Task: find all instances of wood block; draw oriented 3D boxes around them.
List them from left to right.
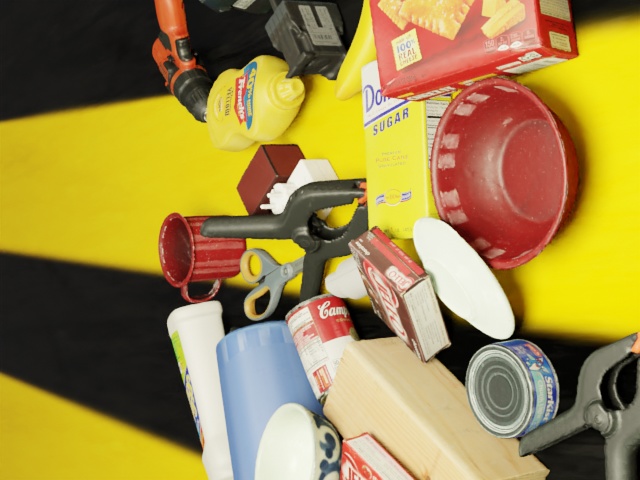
[{"bbox_3d":[0.101,0.187,1.000,0.206,0.090,0.091,45,127,43],"label":"wood block"}]

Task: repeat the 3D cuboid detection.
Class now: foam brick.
[{"bbox_3d":[-0.053,-0.066,1.223,0.078,0.052,0.051,-57,49,41],"label":"foam brick"}]

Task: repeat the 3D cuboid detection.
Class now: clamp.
[{"bbox_3d":[-0.008,0.001,1.143,0.210,0.164,0.036,-27,26,35],"label":"clamp"},{"bbox_3d":[0.225,0.142,0.862,0.120,0.039,0.171,27,110,38],"label":"clamp"}]

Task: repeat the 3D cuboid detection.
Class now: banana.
[{"bbox_3d":[0.051,-0.234,1.071,0.070,0.037,0.198,19,111,43],"label":"banana"}]

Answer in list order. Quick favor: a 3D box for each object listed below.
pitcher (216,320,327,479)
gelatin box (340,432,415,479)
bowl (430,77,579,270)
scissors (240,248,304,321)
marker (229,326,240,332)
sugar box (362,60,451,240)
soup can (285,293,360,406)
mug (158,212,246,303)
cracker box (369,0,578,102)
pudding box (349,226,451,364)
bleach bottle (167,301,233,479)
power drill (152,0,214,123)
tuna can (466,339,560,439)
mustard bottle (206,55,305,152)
[{"bbox_3d":[-0.043,0.221,1.187,0.149,0.144,0.243,-27,66,36],"label":"pitcher"},{"bbox_3d":[0.052,0.229,0.966,0.089,0.030,0.073,38,132,48],"label":"gelatin box"},{"bbox_3d":[0.166,-0.058,0.910,0.162,0.055,0.162,14,107,54],"label":"bowl"},{"bbox_3d":[-0.046,0.024,1.255,0.202,0.016,0.096,-50,54,44],"label":"scissors"},{"bbox_3d":[-0.081,0.149,1.313,0.121,0.020,0.020,51,132,39],"label":"marker"},{"bbox_3d":[0.085,-0.090,1.033,0.094,0.048,0.176,-5,91,54],"label":"sugar box"},{"bbox_3d":[0.012,0.117,1.138,0.069,0.068,0.102,-49,55,45],"label":"soup can"},{"bbox_3d":[-0.146,0.022,1.339,0.093,0.081,0.117,16,106,53],"label":"mug"},{"bbox_3d":[0.120,-0.242,0.917,0.164,0.071,0.214,-11,85,39],"label":"cracker box"},{"bbox_3d":[0.077,0.052,1.018,0.090,0.039,0.113,47,168,43],"label":"pudding box"},{"bbox_3d":[-0.133,0.210,1.348,0.103,0.068,0.251,131,126,-69],"label":"bleach bottle"},{"bbox_3d":[-0.173,-0.256,1.320,0.185,0.057,0.188,-126,26,-44],"label":"power drill"},{"bbox_3d":[0.169,0.132,0.946,0.086,0.033,0.086,8,100,54],"label":"tuna can"},{"bbox_3d":[-0.068,-0.158,1.211,0.192,0.058,0.096,-5,77,62],"label":"mustard bottle"}]
